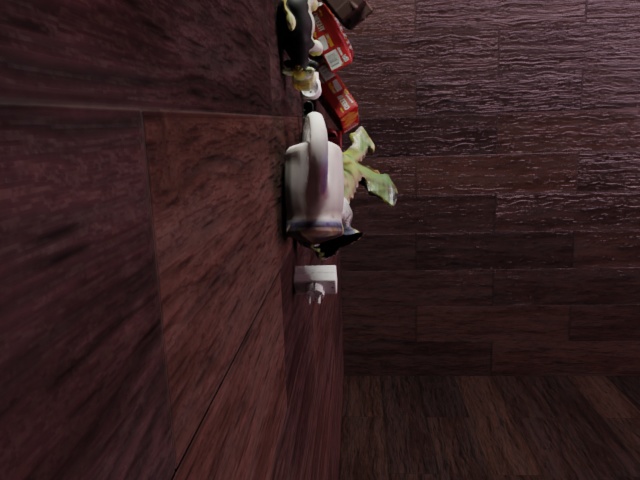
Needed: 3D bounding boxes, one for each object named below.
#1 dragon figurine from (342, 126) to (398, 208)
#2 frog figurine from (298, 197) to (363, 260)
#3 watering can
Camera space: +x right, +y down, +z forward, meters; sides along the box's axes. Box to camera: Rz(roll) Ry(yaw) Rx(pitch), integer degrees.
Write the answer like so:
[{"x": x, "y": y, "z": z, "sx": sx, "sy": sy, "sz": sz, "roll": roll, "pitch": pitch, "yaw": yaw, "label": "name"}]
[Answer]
[{"x": 0.091, "y": -0.145, "z": 1.320, "sx": 0.119, "sy": 0.242, "sz": 0.420, "roll": 114, "pitch": -20, "yaw": -50, "label": "dragon figurine"}, {"x": 0.003, "y": -0.054, "z": 1.071, "sx": 0.134, "sy": 0.122, "sz": 0.163, "roll": -51, "pitch": -134, "yaw": 40, "label": "frog figurine"}, {"x": -0.014, "y": -0.103, "z": 0.938, "sx": 0.347, "sy": 0.104, "sz": 0.225, "roll": 162, "pitch": -72, "yaw": -85, "label": "watering can"}]
